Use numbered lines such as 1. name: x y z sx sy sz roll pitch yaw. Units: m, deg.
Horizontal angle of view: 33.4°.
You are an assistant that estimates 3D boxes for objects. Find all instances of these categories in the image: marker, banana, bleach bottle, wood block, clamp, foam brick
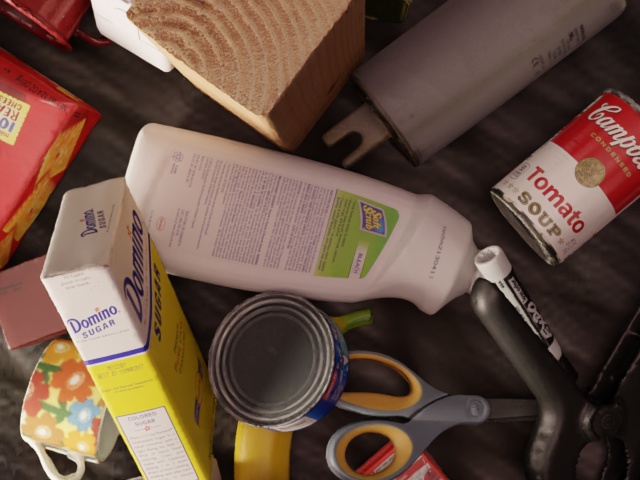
1. marker: 0.136 0.053 0.690 0.020 0.020 0.121 -35 116 2
2. banana: -0.023 0.133 0.712 0.069 0.037 0.198 16 90 5
3. bleach bottle: -0.005 0.001 0.702 0.251 0.068 0.102 15 94 0
4. wood block: -0.033 -0.119 0.631 0.090 0.206 0.091 37 91 3
5. clamp: 0.165 0.107 0.682 0.164 0.036 0.210 -1 101 -20
6. foam brick: -0.173 0.036 0.713 0.078 0.051 0.053 -19 87 2

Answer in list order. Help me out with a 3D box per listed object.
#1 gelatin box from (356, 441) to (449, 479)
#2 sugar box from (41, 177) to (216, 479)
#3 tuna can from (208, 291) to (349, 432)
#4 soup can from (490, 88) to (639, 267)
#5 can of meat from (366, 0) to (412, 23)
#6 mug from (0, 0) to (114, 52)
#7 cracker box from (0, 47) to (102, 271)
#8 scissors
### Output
1. gelatin box: 0.059 0.182 0.711 0.073 0.030 0.089 -41 88 3
2. sugar box: -0.109 0.060 0.648 0.048 0.093 0.176 -12 124 5
3. tuna can: -0.025 0.078 0.675 0.086 0.033 0.086 -6 72 20
4. soup can: 0.169 -0.040 0.691 0.102 0.068 0.068 -40 88 2
5. can of meat: 0.042 -0.190 0.683 0.057 0.102 0.084 14 92 2
6. mug: -0.173 -0.177 0.705 0.117 0.093 0.081 34 85 -28
7. cracker box: -0.274 -0.041 0.709 0.164 0.072 0.214 33 91 3
8. scissors: 0.089 0.128 0.694 0.201 0.016 0.096 17 68 -5
